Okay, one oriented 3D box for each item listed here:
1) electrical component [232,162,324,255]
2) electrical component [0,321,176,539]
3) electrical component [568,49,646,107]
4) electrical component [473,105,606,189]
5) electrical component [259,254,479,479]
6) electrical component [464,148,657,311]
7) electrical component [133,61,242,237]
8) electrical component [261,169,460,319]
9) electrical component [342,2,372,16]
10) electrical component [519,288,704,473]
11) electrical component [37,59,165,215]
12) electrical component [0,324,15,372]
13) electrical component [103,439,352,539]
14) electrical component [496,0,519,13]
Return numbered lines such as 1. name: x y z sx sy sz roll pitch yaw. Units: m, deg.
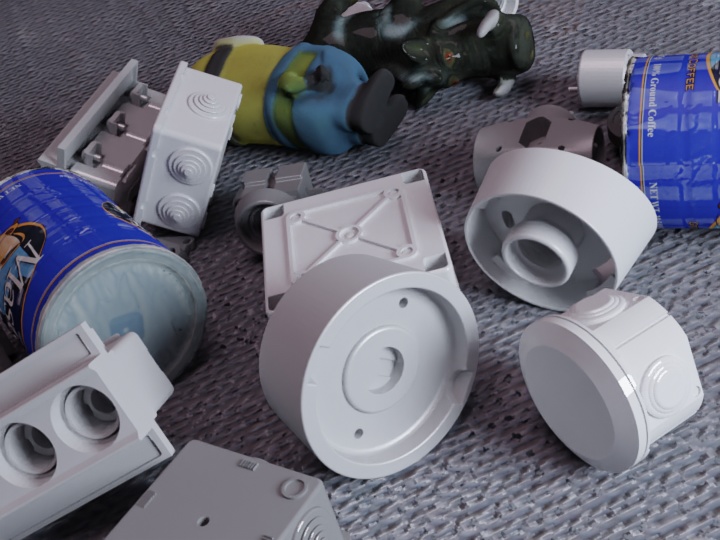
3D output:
1. electrical component: -0.057 -0.041 0.723 0.066 0.048 0.055 -7 30 12
2. electrical component: -0.161 0.083 0.557 0.121 0.078 0.063 -30 9 17
3. electrical component: 0.187 -0.134 0.750 0.078 0.040 0.040 4 42 25
4. electrical component: 0.122 -0.082 0.707 0.077 0.043 0.079 2 40 24
5. electrical component: 0.000 0.044 0.545 0.108 0.108 0.060 -35 34 -22
6. electrical component: 0.110 -0.025 0.599 0.099 0.099 0.064 11 51 32
7. electrical component: -0.120 -0.083 0.758 0.048 0.099 0.099 16 41 -8
8. electrical component: 0.000 0.000 0.638 0.109 0.056 0.108 -14 37 3
9. electrical component: -0.001 -0.215 0.931 0.035 0.035 0.061 -5 36 15
10. electrical component: 0.118 0.051 0.511 0.051 0.080 0.080 -28 38 -22
11. electrical component: -0.186 -0.092 0.815 0.063 0.078 0.121 19 45 3
12. electrical component: -0.266 0.043 0.681 0.096 0.061 0.061 22 51 40
13. electrical component: -0.066 0.132 0.502 0.100 0.048 0.099 10 43 33
14. electrical component: 0.098 -0.231 0.909 0.044 0.044 0.065 -29 34 -15
